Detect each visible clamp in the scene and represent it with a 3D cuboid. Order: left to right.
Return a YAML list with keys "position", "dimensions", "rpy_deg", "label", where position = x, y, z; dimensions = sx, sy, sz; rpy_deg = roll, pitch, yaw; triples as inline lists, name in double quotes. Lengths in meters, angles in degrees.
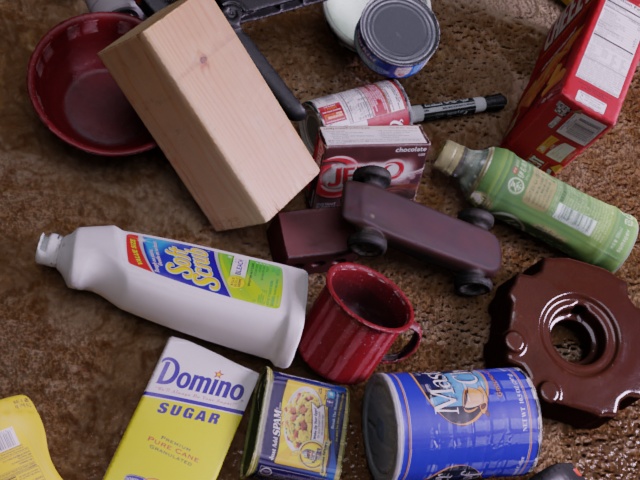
- position: [-0.088, -0.211, 1.077]
  dimensions: [0.210, 0.036, 0.164]
  rpy_deg: [11, 70, -9]
  label: "clamp"
- position: [0.183, 0.242, 0.977]
  dimensions: [0.171, 0.120, 0.039]
  rpy_deg: [-25, 66, -26]
  label: "clamp"

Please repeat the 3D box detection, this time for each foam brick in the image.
- position: [-0.007, 0.001, 1.060]
  dimensions: [0.078, 0.053, 0.051]
  rpy_deg: [-6, 70, -16]
  label: "foam brick"

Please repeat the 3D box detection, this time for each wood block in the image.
- position: [-0.103, -0.120, 1.013]
  dimensions: [0.090, 0.090, 0.206]
  rpy_deg: [-45, 112, -34]
  label: "wood block"

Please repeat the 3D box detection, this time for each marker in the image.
- position: [0.152, -0.146, 1.180]
  dimensions: [0.121, 0.020, 0.020]
  rpy_deg: [-11, 71, -18]
  label: "marker"

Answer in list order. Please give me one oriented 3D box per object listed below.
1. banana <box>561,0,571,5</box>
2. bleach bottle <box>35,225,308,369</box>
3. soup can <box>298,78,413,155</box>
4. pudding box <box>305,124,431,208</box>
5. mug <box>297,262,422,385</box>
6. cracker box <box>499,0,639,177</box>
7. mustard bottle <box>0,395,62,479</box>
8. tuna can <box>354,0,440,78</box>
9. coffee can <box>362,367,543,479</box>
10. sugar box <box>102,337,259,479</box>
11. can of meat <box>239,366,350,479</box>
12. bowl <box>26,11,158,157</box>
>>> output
- position: [0.262, -0.305, 1.263]
  dimensions: [0.198, 0.037, 0.069]
  rpy_deg: [28, 60, -1]
  label: "banana"
- position: [-0.139, 0.043, 0.993]
  dimensions: [0.250, 0.068, 0.102]
  rpy_deg: [14, 34, -7]
  label: "bleach bottle"
- position: [0.036, -0.125, 1.115]
  dimensions: [0.102, 0.069, 0.068]
  rpy_deg: [-18, 73, -20]
  label: "soup can"
- position: [0.047, -0.072, 1.081]
  dimensions: [0.113, 0.090, 0.039]
  rpy_deg: [-5, 47, -17]
  label: "pudding box"
- position: [0.040, 0.085, 1.009]
  dimensions: [0.117, 0.082, 0.093]
  rpy_deg: [18, 32, -22]
  label: "mug"
- position: [0.277, -0.182, 1.146]
  dimensions: [0.072, 0.164, 0.213]
  rpy_deg: [28, 64, -4]
  label: "cracker box"
- position: [-0.251, 0.232, 0.897]
  dimensions: [0.096, 0.058, 0.192]
  rpy_deg: [-19, 73, -40]
  label: "mustard bottle"
- position: [0.079, -0.212, 1.109]
  dimensions: [0.086, 0.034, 0.086]
  rpy_deg: [4, 72, -12]
  label: "tuna can"
- position: [0.121, 0.172, 0.994]
  dimensions: [0.140, 0.103, 0.103]
  rpy_deg: [-1, 68, -15]
  label: "coffee can"
- position: [-0.130, 0.182, 0.957]
  dimensions: [0.093, 0.048, 0.176]
  rpy_deg: [24, 65, -5]
  label: "sugar box"
- position: [-0.022, 0.176, 0.982]
  dimensions: [0.084, 0.057, 0.102]
  rpy_deg: [14, 65, -10]
  label: "can of meat"
- position: [-0.210, -0.146, 1.067]
  dimensions: [0.162, 0.055, 0.162]
  rpy_deg: [5, 67, -13]
  label: "bowl"
